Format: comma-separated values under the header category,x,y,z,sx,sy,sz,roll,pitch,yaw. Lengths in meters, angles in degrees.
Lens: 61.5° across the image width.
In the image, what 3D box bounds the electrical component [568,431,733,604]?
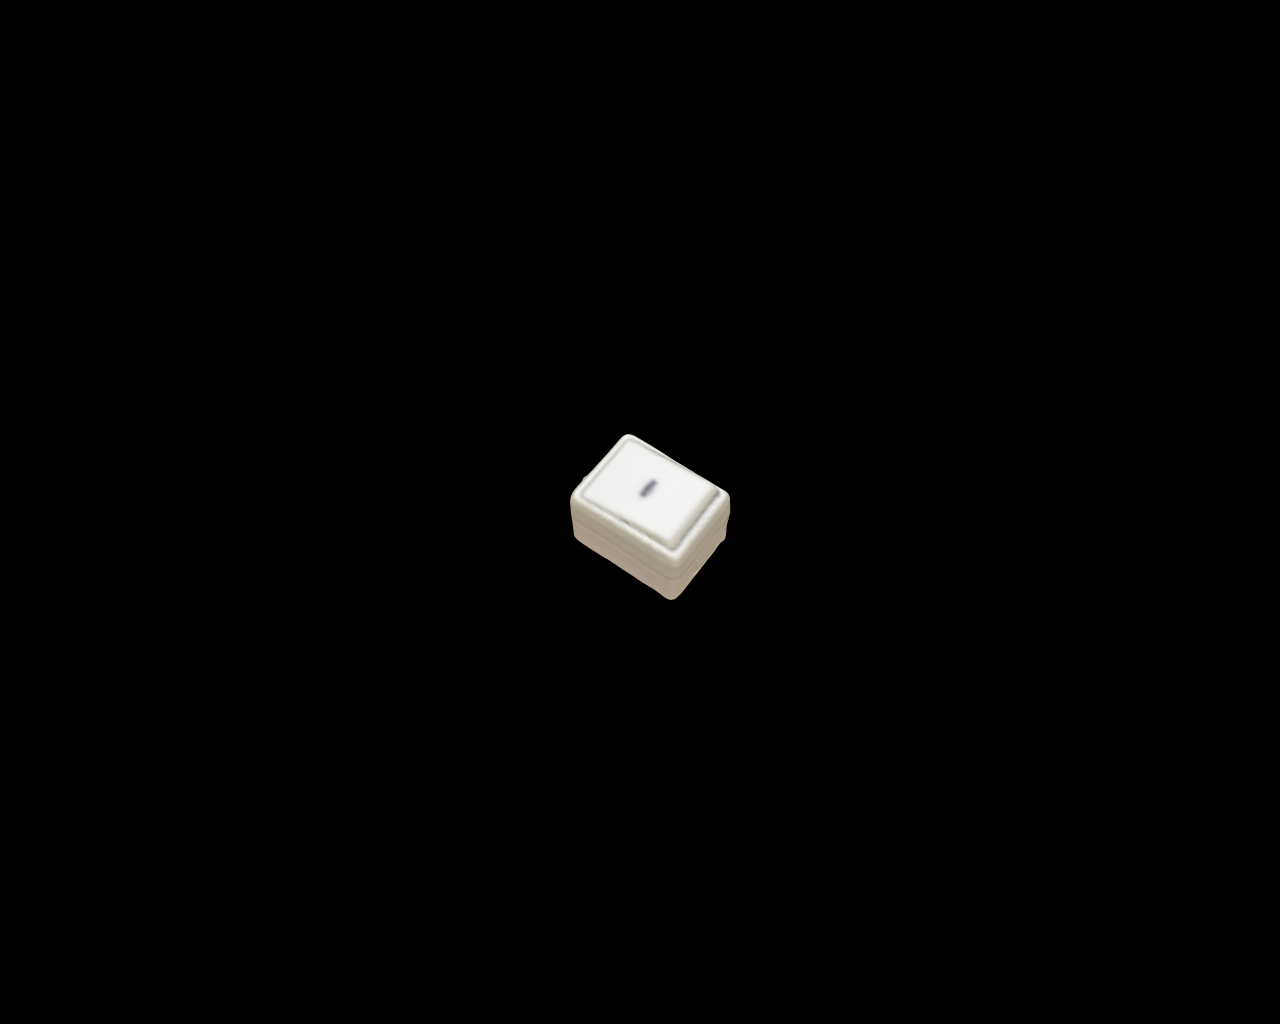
category,x,y,z,sx,sy,sz,roll,pitch,yaw
electrical component,0.001,-0.003,0.650,0.096,0.062,0.061,32,-26,18
